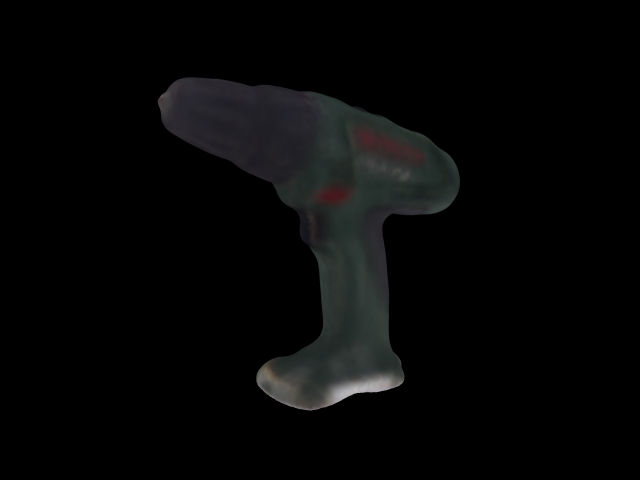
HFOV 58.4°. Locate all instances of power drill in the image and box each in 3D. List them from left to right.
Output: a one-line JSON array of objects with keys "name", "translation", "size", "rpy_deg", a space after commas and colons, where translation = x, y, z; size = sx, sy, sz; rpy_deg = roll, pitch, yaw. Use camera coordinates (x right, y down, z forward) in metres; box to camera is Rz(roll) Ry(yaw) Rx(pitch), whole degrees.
[{"name": "power drill", "translation": [0.004, 0.001, 0.400], "size": [0.230, 0.208, 0.075], "rpy_deg": [-5, 9, -36]}]
